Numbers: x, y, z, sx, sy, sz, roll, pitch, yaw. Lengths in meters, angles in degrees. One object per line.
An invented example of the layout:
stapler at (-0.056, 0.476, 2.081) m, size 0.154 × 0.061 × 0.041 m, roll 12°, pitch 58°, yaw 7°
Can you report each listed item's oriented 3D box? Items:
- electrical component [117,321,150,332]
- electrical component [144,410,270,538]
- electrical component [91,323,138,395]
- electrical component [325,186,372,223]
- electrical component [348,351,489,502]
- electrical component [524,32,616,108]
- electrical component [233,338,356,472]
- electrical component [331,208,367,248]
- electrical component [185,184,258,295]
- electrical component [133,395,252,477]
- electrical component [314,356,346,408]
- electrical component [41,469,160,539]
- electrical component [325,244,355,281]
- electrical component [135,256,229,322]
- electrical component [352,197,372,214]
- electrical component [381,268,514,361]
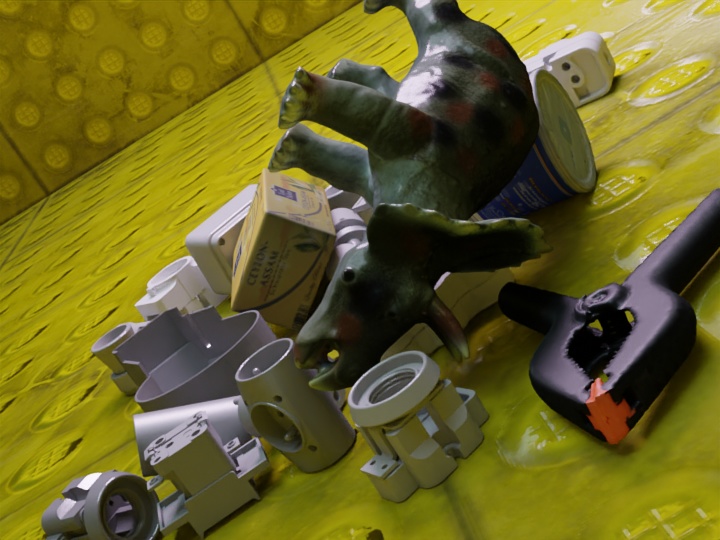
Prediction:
electrical component at (-0.224, 0.071, 1.093) m, size 0.046 × 0.040 × 0.040 m, roll -12°, pitch 26°, yaw 36°
electrical component at (-0.103, 0.130, 0.700) m, size 0.081 × 0.063 × 0.042 m, roll -34°, pitch 19°, yaw -5°
electrical component at (-0.223, 0.085, 1.027) m, size 0.045 × 0.055 × 0.045 m, roll -29°, pitch 18°, yaw 10°
electrical component at (-0.008, -0.066, 1.084) m, size 0.055 × 0.047 × 0.055 m, roll -29°, pitch 18°, yaw 10°
electrical component at (0.029, 0.084, 0.615) m, size 0.078 × 0.057 × 0.058 m, roll -40°, pitch 20°, yaw -23°
electrical component at (0.200, -0.191, 1.058) m, size 0.095 × 0.053 × 0.059 m, roll -22°, pitch 21°, yaw 29°
electrical component at (-0.053, 0.090, 0.701) m, size 0.079 × 0.077 × 0.044 m, roll -14°, pitch 25°, yaw 45°
electrical component at (-0.010, -0.028, 0.996) m, size 0.043 × 0.043 × 0.081 m, roll -33°, pitch 18°, yaw -1°
electrical component at (-0.112, -0.032, 1.110) m, size 0.057 × 0.078 × 0.113 m, roll 2°, pitch 38°, yaw 50°
electrical component at (-0.118, 0.122, 0.764) m, size 0.077 × 0.043 × 0.079 m, roll -9°, pitch -22°, yaw -12°
electrical component at (-0.044, 0.085, 0.751) m, size 0.055 × 0.045 × 0.045 m, roll -21°, pitch 21°, yaw 30°
electrical component at (-0.172, 0.168, 0.725) m, size 0.057 × 0.058 × 0.078 m, roll -21°, pitch 20°, yaw 39°
electrical component at (0.000, 0.000, 0.909) m, size 0.040 × 0.040 × 0.078 m, roll -37°, pitch 19°, yaw -15°
electrical component at (-0.184, 0.024, 1.123) m, size 0.050 × 0.055 × 0.089 m, roll -10°, pitch 28°, yaw 49°
electrical component at (0.054, -0.085, 1.007) m, size 0.079 × 0.063 × 0.121 m, roll -19°, pitch 22°, yaw 35°
electrical component at (0.039, 0.014, 0.754) m, size 0.138 × 0.073 × 0.052 m, roll -38°, pitch 19°, yaw -19°
